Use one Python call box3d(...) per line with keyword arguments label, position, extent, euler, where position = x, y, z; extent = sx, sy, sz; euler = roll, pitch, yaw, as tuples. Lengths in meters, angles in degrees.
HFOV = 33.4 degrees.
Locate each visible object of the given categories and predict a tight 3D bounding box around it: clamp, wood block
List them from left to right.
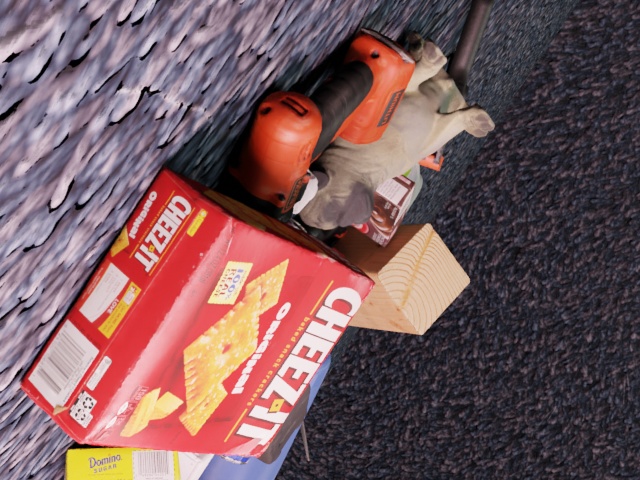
box3d(label="clamp", position=(-0.008, 0.001, 1.194), extent=(0.120, 0.039, 0.171), euler=(-52, 176, 35))
box3d(label="wood block", position=(0.064, 0.042, 1.244), extent=(0.090, 0.090, 0.206), euler=(-44, -161, -21))
box3d(label="clamp", position=(0.159, -0.177, 1.290), extent=(0.164, 0.036, 0.210), euler=(96, 12, -77))

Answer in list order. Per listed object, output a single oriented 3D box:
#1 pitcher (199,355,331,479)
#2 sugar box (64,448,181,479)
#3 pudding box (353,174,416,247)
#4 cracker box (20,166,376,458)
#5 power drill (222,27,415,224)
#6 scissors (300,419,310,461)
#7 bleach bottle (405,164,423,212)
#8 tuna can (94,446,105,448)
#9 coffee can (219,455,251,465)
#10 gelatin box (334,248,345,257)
box3d(label="pitcher", position=(-0.084, 0.212, 1.365), extent=(0.144, 0.149, 0.243), euler=(-13, 137, -55))
box3d(label="sugar box", position=(-0.179, 0.230, 0.935), extent=(0.176, 0.093, 0.048), euler=(117, -29, -57))
box3d(label="pudding box", position=(0.049, -0.048, 1.131), extent=(0.039, 0.090, 0.113), euler=(-53, 172, -23))
box3d(label="cracker box", position=(-0.068, 0.060, 0.711), extent=(0.164, 0.072, 0.213), euler=(-56, 150, 5))
box3d(label="power drill", position=(-0.007, -0.069, 0.824), extent=(0.187, 0.057, 0.185), euler=(-48, 170, -41))
box3d(label="scissors", position=(-0.041, 0.191, 1.425), extent=(0.096, 0.016, 0.202), euler=(164, -77, -65))
box3d(label="bleach bottle", position=(0.082, -0.088, 1.275), extent=(0.102, 0.068, 0.251), euler=(-57, 170, -12))
box3d(label="tuna can", position=(-0.165, 0.168, 0.963), extent=(0.086, 0.034, 0.086), euler=(-53, 172, -11))
box3d(label="coffee can", position=(-0.082, 0.162, 1.185), extent=(0.140, 0.103, 0.102), euler=(-55, 172, 4))
box3d(label="gelatin box", position=(-0.014, 0.051, 1.155), extent=(0.089, 0.030, 0.073), euler=(-55, 166, 17))
